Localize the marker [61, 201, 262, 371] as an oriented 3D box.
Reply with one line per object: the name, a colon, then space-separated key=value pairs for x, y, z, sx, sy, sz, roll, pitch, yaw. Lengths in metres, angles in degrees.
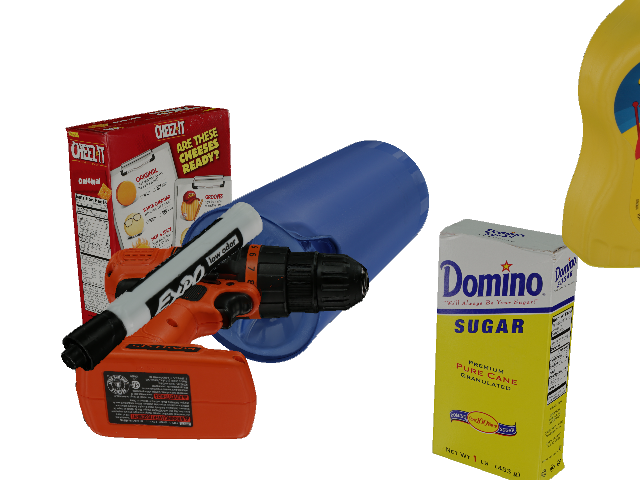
marker: x=-0.072 y=0.020 z=0.493 sx=0.020 sy=0.020 sz=0.120 roll=0 pitch=32 yaw=46

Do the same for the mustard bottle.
mustard bottle: x=0.194 y=-0.080 z=0.612 sx=0.096 sy=0.192 sz=0.058 roll=-8 pitch=29 yaw=-13

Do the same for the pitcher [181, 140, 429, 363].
pitcher: x=-0.009 y=-0.001 z=0.931 sx=0.149 sy=0.145 sz=0.242 roll=24 pitch=31 yaw=21

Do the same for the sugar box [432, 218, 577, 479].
sugar box: x=0.130 y=0.079 z=0.763 sx=0.093 sy=0.176 sz=0.048 roll=11 pitch=21 yaw=37

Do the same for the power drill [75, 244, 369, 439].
power drill: x=-0.065 y=0.055 z=0.682 sx=0.184 sy=0.057 sz=0.187 roll=-1 pitch=21 yaw=7

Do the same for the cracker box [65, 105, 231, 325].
cracker box: x=-0.166 y=-0.018 z=1.070 sx=0.072 sy=0.214 sz=0.163 roll=11 pitch=20 yaw=37
